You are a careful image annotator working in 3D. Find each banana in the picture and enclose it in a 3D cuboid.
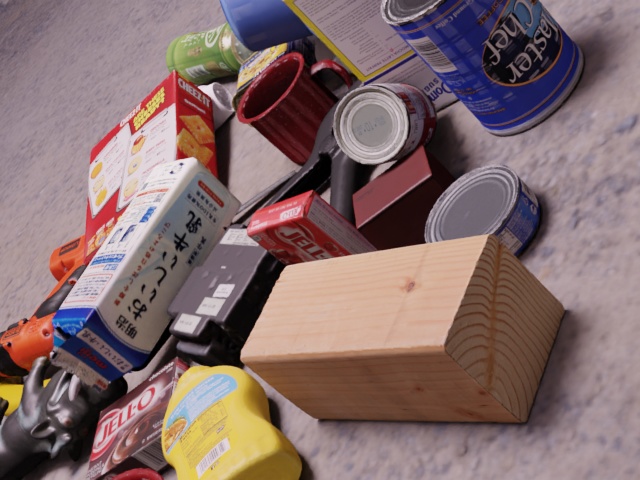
[{"bbox_3d":[-0.332,0.170,1.205,0.198,0.037,0.069,3,57,55],"label":"banana"}]

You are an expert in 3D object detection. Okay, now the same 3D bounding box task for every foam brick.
[{"bbox_3d":[0.073,-0.029,0.873,0.078,0.051,0.053,-36,30,21],"label":"foam brick"}]

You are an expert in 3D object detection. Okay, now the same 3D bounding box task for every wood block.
[{"bbox_3d":[0.051,0.067,0.747,0.207,0.090,0.090,-10,45,49],"label":"wood block"}]

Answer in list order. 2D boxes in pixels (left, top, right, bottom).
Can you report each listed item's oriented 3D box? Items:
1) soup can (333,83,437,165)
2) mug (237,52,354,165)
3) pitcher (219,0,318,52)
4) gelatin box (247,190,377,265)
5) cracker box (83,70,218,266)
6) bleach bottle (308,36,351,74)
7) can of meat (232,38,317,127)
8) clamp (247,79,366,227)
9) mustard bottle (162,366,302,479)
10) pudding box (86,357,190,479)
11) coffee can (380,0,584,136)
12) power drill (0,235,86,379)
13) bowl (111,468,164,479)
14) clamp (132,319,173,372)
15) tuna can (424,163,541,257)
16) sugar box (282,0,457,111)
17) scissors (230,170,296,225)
[{"bbox_3d":[0.057,-0.101,0.917,0.069,0.068,0.102,-37,-5,20],"label":"soup can"},{"bbox_3d":[-0.016,-0.139,1.097,0.117,0.081,0.093,-36,31,23],"label":"mug"},{"bbox_3d":[0.021,-0.272,1.093,0.243,0.145,0.149,-17,23,14],"label":"pitcher"},{"bbox_3d":[-0.006,0.001,0.904,0.073,0.089,0.030,-16,45,45],"label":"gelatin box"},{"bbox_3d":[-0.197,-0.073,1.251,0.164,0.072,0.213,-38,37,24],"label":"cracker box"},{"bbox_3d":[0.014,-0.262,1.227,0.103,0.068,0.251,-33,34,21],"label":"bleach bottle"},{"bbox_3d":[-0.051,-0.189,1.235,0.102,0.057,0.084,-35,29,23],"label":"can of meat"},{"bbox_3d":[0.023,-0.077,1.015,0.210,0.036,0.165,-58,31,-9],"label":"clamp"},{"bbox_3d":[-0.081,0.154,0.855,0.096,0.058,0.192,-45,29,4],"label":"mustard bottle"},{"bbox_3d":[-0.158,0.171,0.960,0.114,0.039,0.090,-34,32,24],"label":"pudding box"},{"bbox_3d":[0.132,-0.168,0.866,0.103,0.140,0.103,-34,32,25],"label":"coffee can"},{"bbox_3d":[-0.321,0.082,1.247,0.185,0.057,0.187,-19,32,36],"label":"power drill"},{"bbox_3d":[-0.155,0.261,0.828,0.162,0.055,0.162,-34,32,24],"label":"bowl"},{"bbox_3d":[-0.137,0.058,1.069,0.172,0.039,0.120,-39,30,25],"label":"clamp"},{"bbox_3d":[0.123,-0.014,0.803,0.086,0.033,0.086,-34,32,25],"label":"tuna can"},{"bbox_3d":[0.060,-0.187,0.952,0.093,0.176,0.048,-26,38,35],"label":"sugar box"},{"bbox_3d":[-0.116,-0.009,1.119,0.202,0.016,0.096,-31,9,29],"label":"scissors"}]
